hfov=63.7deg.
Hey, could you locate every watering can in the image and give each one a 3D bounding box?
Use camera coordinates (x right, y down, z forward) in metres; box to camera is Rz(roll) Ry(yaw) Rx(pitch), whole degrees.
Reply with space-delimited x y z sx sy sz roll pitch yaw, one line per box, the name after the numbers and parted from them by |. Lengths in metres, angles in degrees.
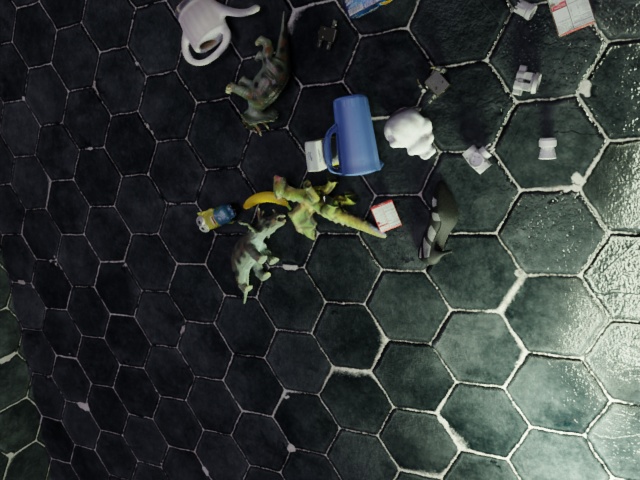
-0.363 -0.749 1.745 0.343 0.105 0.225 -31 87 29 | watering can

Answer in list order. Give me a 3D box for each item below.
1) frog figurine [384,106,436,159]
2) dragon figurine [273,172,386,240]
0.270 -0.309 1.529 0.137 0.122 0.161 -24 79 10 | frog figurine
0.005 -0.087 1.737 0.410 0.125 0.238 42 136 -3 | dragon figurine
